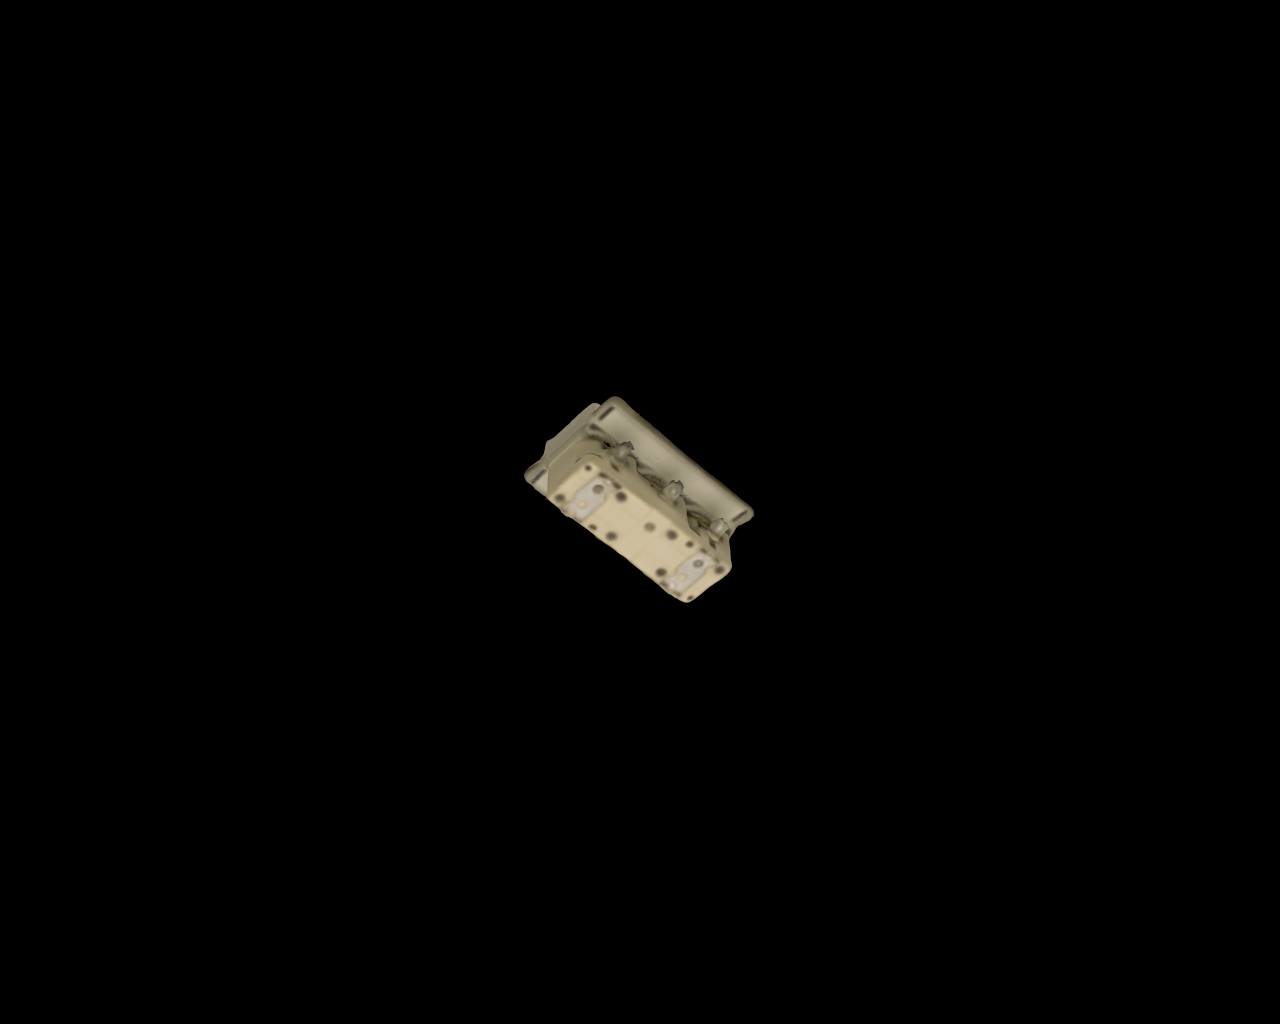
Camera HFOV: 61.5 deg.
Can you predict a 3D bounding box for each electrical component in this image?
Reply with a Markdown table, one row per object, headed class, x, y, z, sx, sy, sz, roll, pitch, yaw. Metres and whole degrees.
| class | x | y | z | sx | sy | sz | roll | pitch | yaw |
| --- | --- | --- | --- | --- | --- | --- | --- | --- | --- |
| electrical component | 0.001 | -0.003 | 0.650 | 0.078 | 0.063 | 0.121 | -39 | -62 | 25 |
